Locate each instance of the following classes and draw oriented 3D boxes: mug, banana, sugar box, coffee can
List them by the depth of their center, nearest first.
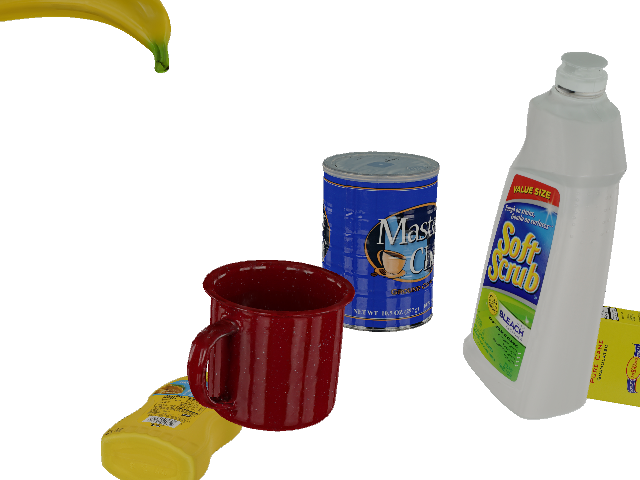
[{"bbox_3d":[-0.036,0.068,0.654,0.093,0.081,0.117,17,22,34],"label":"mug"},{"bbox_3d":[-0.193,-0.182,0.830,0.198,0.069,0.037,15,-38,18],"label":"banana"},{"bbox_3d":[0.052,-0.001,0.955,0.103,0.140,0.103,1,16,0],"label":"coffee can"},{"bbox_3d":[0.268,0.111,1.083,0.176,0.093,0.048,7,21,6],"label":"sugar box"}]

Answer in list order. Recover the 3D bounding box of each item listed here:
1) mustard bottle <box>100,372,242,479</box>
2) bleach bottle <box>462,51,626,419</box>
[{"bbox_3d":[-0.128,0.174,1.039,0.096,0.058,0.191,7,18,17],"label":"mustard bottle"},{"bbox_3d":[0.153,-0.006,0.718,0.068,0.251,0.103,-9,32,-19],"label":"bleach bottle"}]
